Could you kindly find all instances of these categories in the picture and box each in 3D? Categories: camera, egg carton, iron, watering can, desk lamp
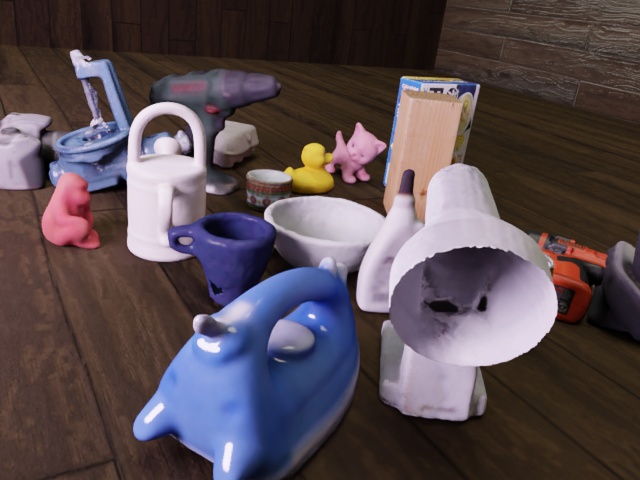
[{"bbox_3d":[-0.451,-0.150,0.939,0.137,0.101,0.143,0,24,-16],"label":"camera"},{"bbox_3d":[-0.192,-0.199,1.171,0.107,0.069,0.150,12,24,10],"label":"egg carton"},{"bbox_3d":[-0.027,0.081,0.481,0.118,0.141,0.259,19,26,25],"label":"iron"},{"bbox_3d":[-0.200,-0.082,0.740,0.101,0.194,0.172,-10,29,-34],"label":"watering can"},{"bbox_3d":[0.111,0.052,0.500,0.118,0.213,0.203,8,23,2],"label":"desk lamp"}]

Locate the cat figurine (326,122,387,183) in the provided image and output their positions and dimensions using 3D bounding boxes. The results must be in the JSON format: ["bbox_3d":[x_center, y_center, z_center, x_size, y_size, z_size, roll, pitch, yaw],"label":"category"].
[{"bbox_3d":[0.070,-0.180,1.145,0.067,0.118,0.127,-11,29,-36],"label":"cat figurine"}]

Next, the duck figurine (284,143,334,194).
[{"bbox_3d":[-0.018,-0.135,1.055,0.105,0.086,0.077,-9,28,-33],"label":"duck figurine"}]

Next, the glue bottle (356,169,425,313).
[{"bbox_3d":[0.090,0.002,0.659,0.078,0.173,0.037,3,24,-10],"label":"glue bottle"}]

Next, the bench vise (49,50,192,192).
[{"bbox_3d":[-0.316,-0.181,0.901,0.208,0.220,0.121,-11,29,-36],"label":"bench vise"}]

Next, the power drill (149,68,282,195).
[{"bbox_3d":[-0.180,-0.190,0.977,0.229,0.208,0.076,12,24,12],"label":"power drill"}]

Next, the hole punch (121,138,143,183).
[{"bbox_3d":[-0.319,-0.156,1.006,0.101,0.091,0.108,-15,32,-41],"label":"hole punch"}]

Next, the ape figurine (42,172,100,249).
[{"bbox_3d":[-0.318,-0.041,0.738,0.076,0.092,0.078,7,23,0],"label":"ape figurine"}]

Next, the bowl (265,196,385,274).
[{"bbox_3d":[0.007,0.003,0.758,0.167,0.075,0.167,6,23,-2],"label":"bowl"}]

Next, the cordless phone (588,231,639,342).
[{"bbox_3d":[0.405,0.018,0.705,0.094,0.185,0.148,16,25,20],"label":"cordless phone"}]

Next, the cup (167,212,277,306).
[{"bbox_3d":[-0.110,0.026,0.642,0.118,0.095,0.091,1,24,-14],"label":"cup"}]
